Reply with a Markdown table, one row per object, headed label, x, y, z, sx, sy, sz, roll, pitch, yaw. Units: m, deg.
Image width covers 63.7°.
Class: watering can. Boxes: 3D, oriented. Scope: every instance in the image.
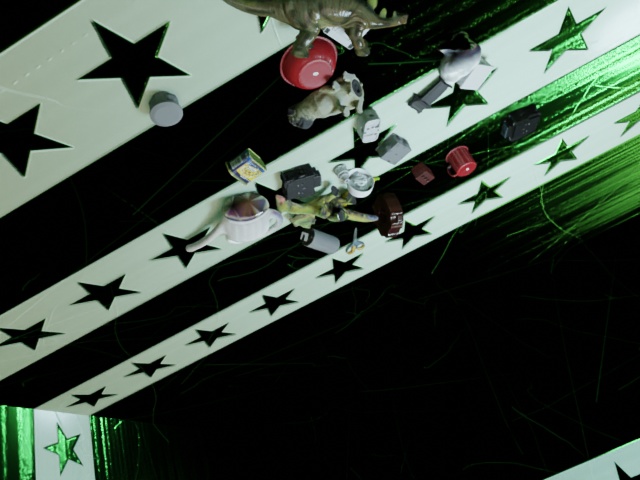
| label | x | y | z | sx | sy | sz | roll | pitch | yaw |
| --- | --- | --- | --- | --- | --- | --- | --- | --- | --- |
| watering can | -0.291 | -0.050 | 1.748 | 0.349 | 0.106 | 0.219 | -14 | -32 | -15 |

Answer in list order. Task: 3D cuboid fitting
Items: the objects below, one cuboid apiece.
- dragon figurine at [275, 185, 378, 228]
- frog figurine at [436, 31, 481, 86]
| label | x | y | z | sx | sy | sz | roll | pitch | yaw |
| --- | --- | --- | --- | --- | --- | --- | --- | --- | --- |
| dragon figurine | 0.006 | -0.095 | 1.893 | 0.241 | 0.124 | 0.407 | -16 | -26 | 40 |
| frog figurine | 0.396 | -0.500 | 1.485 | 0.123 | 0.140 | 0.156 | 23 | -29 | 23 |
